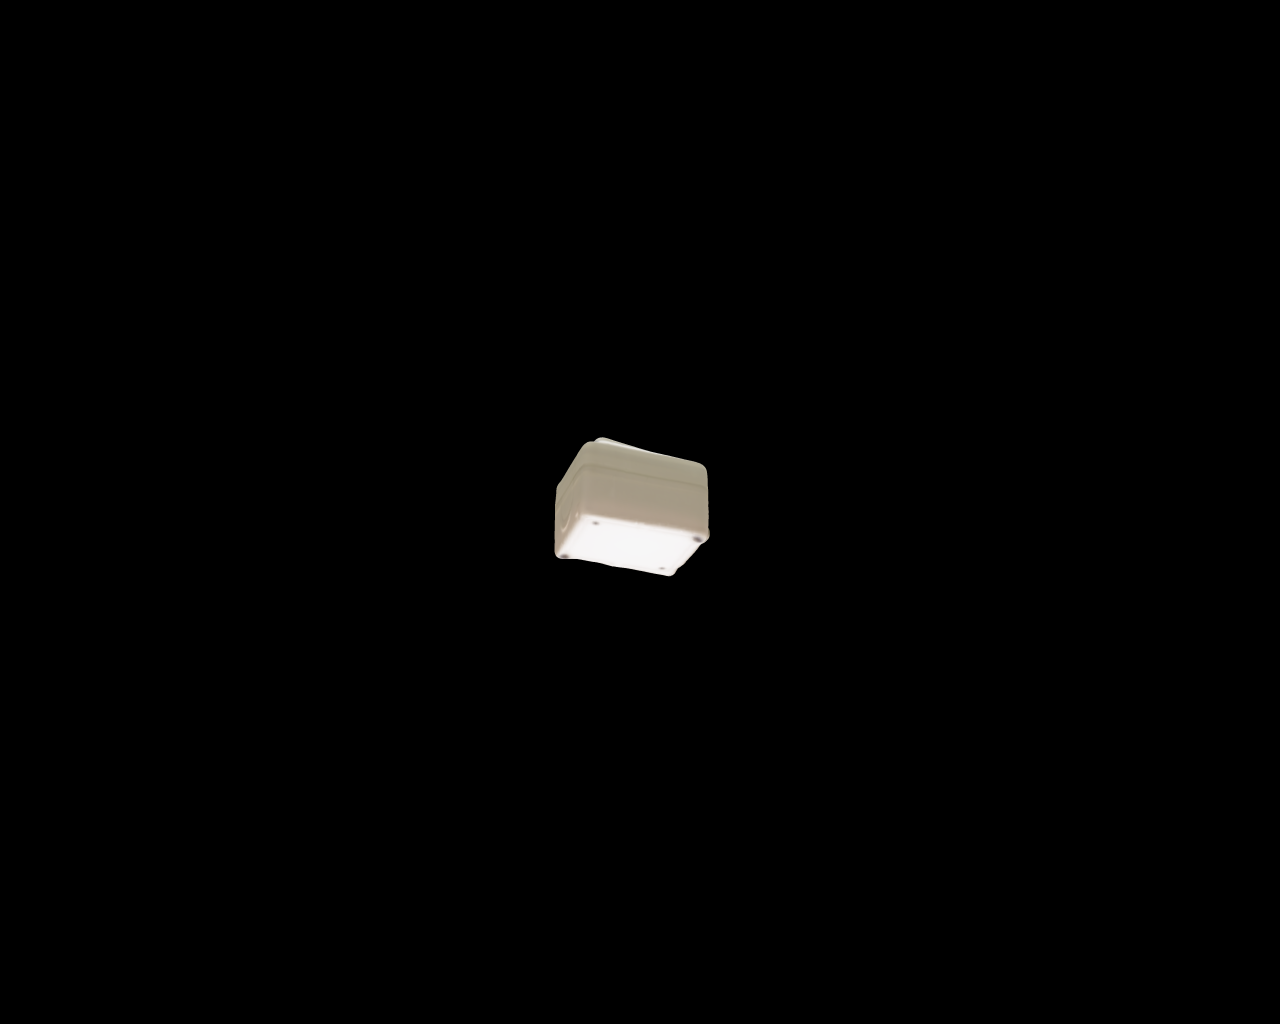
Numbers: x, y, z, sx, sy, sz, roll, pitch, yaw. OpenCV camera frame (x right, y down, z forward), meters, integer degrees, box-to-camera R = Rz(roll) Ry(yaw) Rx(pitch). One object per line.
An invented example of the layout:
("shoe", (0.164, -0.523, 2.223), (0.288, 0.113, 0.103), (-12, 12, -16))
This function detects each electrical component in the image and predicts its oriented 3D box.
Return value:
("electrical component", (0.001, -0.003, 0.650), (0.096, 0.061, 0.061), (11, -32, -18))
